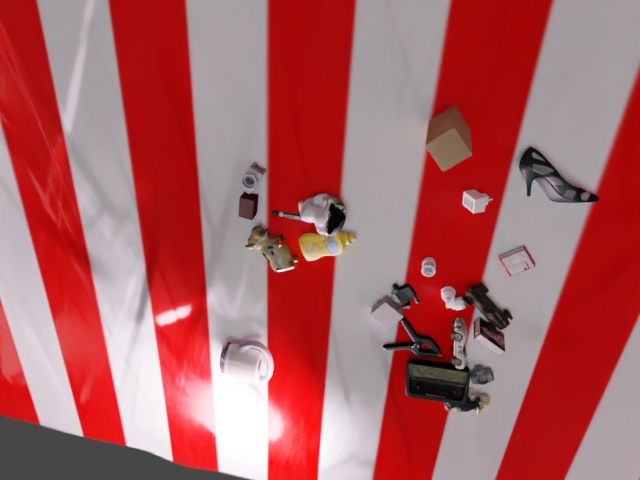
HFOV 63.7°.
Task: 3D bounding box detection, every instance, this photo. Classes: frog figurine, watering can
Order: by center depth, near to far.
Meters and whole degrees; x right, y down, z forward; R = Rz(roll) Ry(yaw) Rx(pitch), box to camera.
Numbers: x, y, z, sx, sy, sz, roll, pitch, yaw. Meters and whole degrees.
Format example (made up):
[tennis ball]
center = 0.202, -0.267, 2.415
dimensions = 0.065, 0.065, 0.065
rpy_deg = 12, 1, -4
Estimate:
[frog figurine]
center = 0.005, -0.085, 1.693
dimensions = 0.124, 0.136, 0.160
rpy_deg = -23, 20, -34
[watering can]
center = -0.305, 0.536, 2.105
dimensions = 0.224, 0.340, 0.106
rpy_deg = 14, 31, 7
